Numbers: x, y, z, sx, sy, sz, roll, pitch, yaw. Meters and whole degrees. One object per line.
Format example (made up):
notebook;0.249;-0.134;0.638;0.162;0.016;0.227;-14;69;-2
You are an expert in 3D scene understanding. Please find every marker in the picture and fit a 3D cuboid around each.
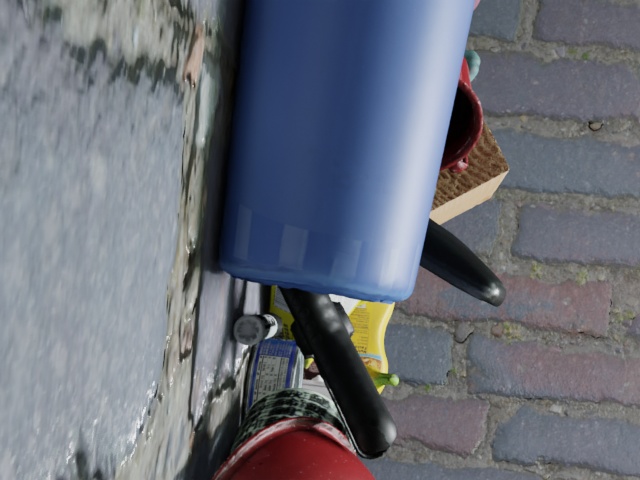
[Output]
marker;-0.040;0.059;0.718;0.121;0.020;0.020;39;57;-85

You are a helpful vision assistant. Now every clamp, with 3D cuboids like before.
clamp;0.005;0.065;0.675;0.120;0.039;0.171;90;-23;-66

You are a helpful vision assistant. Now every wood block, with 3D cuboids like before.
wood block;0.111;-0.070;1.015;0.090;0.091;0.206;61;2;6

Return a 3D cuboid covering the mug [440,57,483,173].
mug;0.087;-0.105;0.854;0.117;0.093;0.081;50;25;-28

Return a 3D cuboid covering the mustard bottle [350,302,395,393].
mustard bottle;0.029;0.130;1.193;0.058;0.096;0.191;77;19;-77

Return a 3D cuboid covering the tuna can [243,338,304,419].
tuna can;-0.033;0.114;0.782;0.086;0.034;0.086;6;89;-86

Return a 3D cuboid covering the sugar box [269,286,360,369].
sugar box;0.022;0.011;0.854;0.176;0.048;0.093;-50;158;-42

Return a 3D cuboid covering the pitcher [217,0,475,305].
pitcher;0.013;-0.092;0.590;0.149;0.145;0.243;13;86;-61

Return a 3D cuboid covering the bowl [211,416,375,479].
bowl;-0.005;0.181;0.582;0.161;0.055;0.162;-12;106;-48

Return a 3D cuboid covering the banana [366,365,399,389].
banana;0.006;0.195;1.072;0.198;0.037;0.070;-58;-158;13

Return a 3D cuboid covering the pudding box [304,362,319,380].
pudding box;-0.004;0.100;1.095;0.113;0.039;0.090;86;11;-63
